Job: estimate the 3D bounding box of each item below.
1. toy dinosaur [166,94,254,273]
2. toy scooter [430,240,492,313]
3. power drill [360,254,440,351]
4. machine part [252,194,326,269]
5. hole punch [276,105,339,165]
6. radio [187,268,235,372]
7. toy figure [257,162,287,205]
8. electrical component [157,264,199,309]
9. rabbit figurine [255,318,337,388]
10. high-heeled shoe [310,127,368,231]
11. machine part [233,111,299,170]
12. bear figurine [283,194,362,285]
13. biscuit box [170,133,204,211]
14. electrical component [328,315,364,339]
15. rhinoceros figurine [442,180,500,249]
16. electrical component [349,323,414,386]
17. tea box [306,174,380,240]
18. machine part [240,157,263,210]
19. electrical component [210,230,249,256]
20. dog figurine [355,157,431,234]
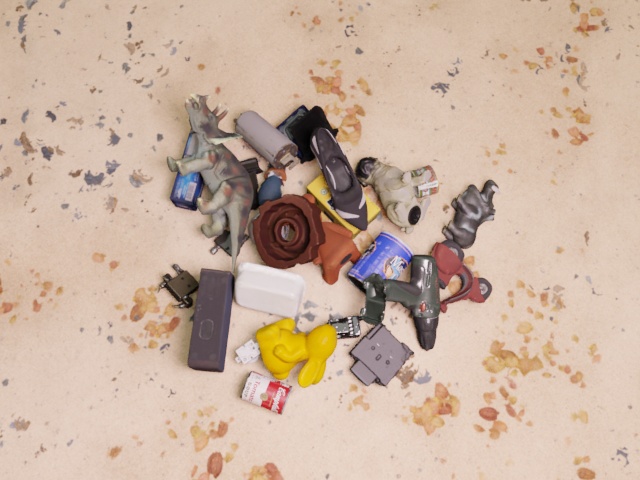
[{"bbox_3d":[-0.229,-0.139,1.279,0.192,0.131,0.404,-28,96,-21],"label":"toy dinosaur"},{"bbox_3d":[0.315,0.097,1.297,0.135,0.075,0.184,-39,85,-9],"label":"toy scooter"},{"bbox_3d":[0.194,0.149,1.217,0.207,0.086,0.231,2,95,-30],"label":"power drill"},{"bbox_3d":[-0.071,-0.019,1.238,0.180,0.056,0.179,1,92,25],"label":"machine part"},{"bbox_3d":[-0.037,-0.275,1.375,0.142,0.115,0.092,-46,39,-19],"label":"hole punch"},{"bbox_3d":[-0.245,0.183,1.225,0.073,0.131,0.229,4,76,-2],"label":"radio"},{"bbox_3d":[-0.117,-0.147,1.344,0.064,0.057,0.154,19,54,-10],"label":"toy figure"},{"bbox_3d":[-0.338,0.115,1.287,0.102,0.045,0.078,40,49,5],"label":"electrical component"},{"bbox_3d":[-0.040,0.245,1.199,0.173,0.121,0.162,-17,75,16],"label":"rabbit figurine"},{"bbox_3d":[0.052,-0.144,1.242,0.086,0.145,0.249,-30,76,-9],"label":"high-heeled shoe"},{"bbox_3d":[-0.136,-0.251,1.343,0.079,0.079,0.243,-42,59,-11],"label":"machine part"},{"bbox_3d":[-0.003,-0.006,1.301,0.120,0.131,0.196,-43,66,-12],"label":"bear figurine"},{"bbox_3d":[-0.317,-0.177,1.352,0.059,0.062,0.202,13,76,1],"label":"biscuit box"},{"bbox_3d":[0.076,0.204,1.261,0.119,0.075,0.048,-5,75,-6],"label":"electrical component"},{"bbox_3d":[0.383,-0.070,1.341,0.112,0.073,0.190,28,77,7],"label":"rhinoceros figurine"},{"bbox_3d":[0.135,0.273,1.253,0.115,0.058,0.134,41,77,10],"label":"electrical component"},{"bbox_3d":[0.056,-0.094,1.339,0.170,0.068,0.098,44,77,8],"label":"tea box"},{"bbox_3d":[-0.180,-0.142,1.360,0.084,0.039,0.139,-9,74,-9],"label":"machine part"},{"bbox_3d":[-0.224,0.010,1.327,0.063,0.021,0.094,42,78,8],"label":"electrical component"},{"bbox_3d":[0.165,-0.114,1.333,0.121,0.191,0.172,5,99,-42],"label":"dog figurine"}]
